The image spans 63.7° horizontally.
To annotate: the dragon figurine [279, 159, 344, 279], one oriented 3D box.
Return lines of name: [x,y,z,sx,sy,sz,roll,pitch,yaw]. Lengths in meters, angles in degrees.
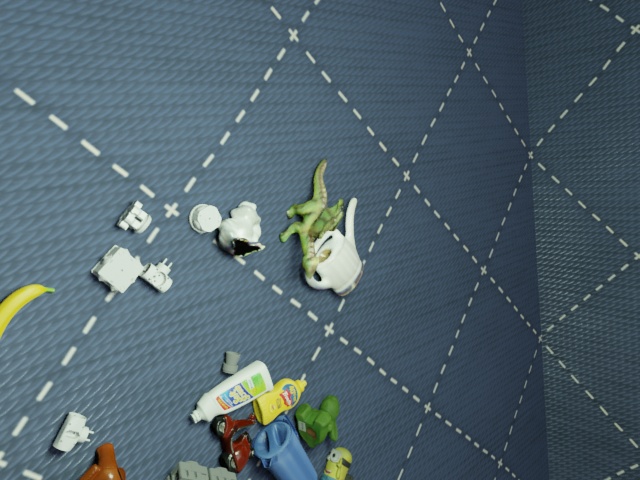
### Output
dragon figurine: [0.005,-0.081,1.616,0.121,0.243,0.414,25,78,-34]

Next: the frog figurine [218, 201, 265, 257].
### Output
frog figurine: [-0.236,-0.037,1.516,0.137,0.120,0.163,7,52,-32]

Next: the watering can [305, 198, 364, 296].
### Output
watering can: [0.078,0.040,1.763,0.353,0.104,0.221,-54,124,-26]
